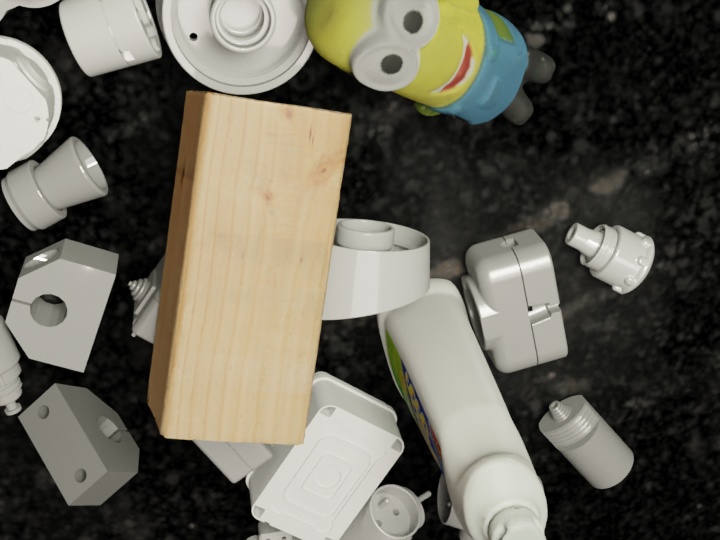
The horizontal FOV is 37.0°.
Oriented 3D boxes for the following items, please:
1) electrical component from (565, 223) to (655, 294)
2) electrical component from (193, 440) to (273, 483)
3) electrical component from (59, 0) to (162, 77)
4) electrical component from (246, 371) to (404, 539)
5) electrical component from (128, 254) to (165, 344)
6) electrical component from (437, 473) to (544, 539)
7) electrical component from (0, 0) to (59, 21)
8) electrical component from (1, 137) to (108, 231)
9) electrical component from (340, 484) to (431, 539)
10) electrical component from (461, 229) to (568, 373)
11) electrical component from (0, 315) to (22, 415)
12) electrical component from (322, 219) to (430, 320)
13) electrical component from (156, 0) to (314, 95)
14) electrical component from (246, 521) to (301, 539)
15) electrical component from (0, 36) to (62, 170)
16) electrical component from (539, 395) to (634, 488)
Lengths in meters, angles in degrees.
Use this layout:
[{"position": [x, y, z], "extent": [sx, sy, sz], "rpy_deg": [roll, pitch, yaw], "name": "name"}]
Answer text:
[{"position": [0.183, -0.014, 0.799], "extent": [0.062, 0.048, 0.048], "rpy_deg": [26, 106, -11], "name": "electrical component"}, {"position": [-0.090, 0.099, 0.799], "extent": [0.076, 0.047, 0.083], "rpy_deg": [-35, 114, 6], "name": "electrical component"}, {"position": [-0.158, -0.153, 0.679], "extent": [0.047, 0.055, 0.055], "rpy_deg": [-19, 114, 3], "name": "electrical component"}, {"position": [-0.028, 0.144, 0.822], "extent": [0.078, 0.057, 0.113], "rpy_deg": [29, 105, -19], "name": "electrical component"}, {"position": [-0.115, 0.025, 0.755], "extent": [0.096, 0.061, 0.061], "rpy_deg": [31, 104, -20], "name": "electrical component"}, {"position": [0.102, 0.201, 0.874], "extent": [0.077, 0.044, 0.079], "rpy_deg": [5, 111, -12], "name": "electrical component"}, {"position": [-0.198, -0.184, 0.648], "extent": [0.138, 0.073, 0.052], "rpy_deg": [-23, 115, 1], "name": "electrical component"}, {"position": [-0.203, -0.057, 0.716], "extent": [0.055, 0.045, 0.045], "rpy_deg": [-28, 114, 4], "name": "electrical component"}, {"position": [0.024, 0.197, 0.852], "extent": [0.079, 0.044, 0.077], "rpy_deg": [-22, 161, -38], "name": "electrical component"}, {"position": [0.112, 0.025, 0.797], "extent": [0.059, 0.053, 0.095], "rpy_deg": [-16, 114, -3], "name": "electrical component"}, {"position": [-0.260, 0.067, 0.761], "extent": [0.040, 0.040, 0.078], "rpy_deg": [-17, 115, -2], "name": "electrical component"}, {"position": [0.000, 0.000, 0.746], "extent": [0.099, 0.099, 0.064], "rpy_deg": [2, 106, -10], "name": "electrical component"}, {"position": [-0.076, -0.164, 0.684], "extent": [0.108, 0.060, 0.108], "rpy_deg": [-3, 113, -8], "name": "electrical component"}, {"position": [-0.063, 0.246, 0.859], "extent": [0.058, 0.057, 0.078], "rpy_deg": [-7, 113, -7], "name": "electrical component"}, {"position": [-0.234, -0.106, 0.687], "extent": [0.080, 0.051, 0.080], "rpy_deg": [-3, 113, -8], "name": "electrical component"}, {"position": [0.178, 0.133, 0.859], "extent": [0.043, 0.043, 0.081], "rpy_deg": [-40, 113, 8], "name": "electrical component"}]
